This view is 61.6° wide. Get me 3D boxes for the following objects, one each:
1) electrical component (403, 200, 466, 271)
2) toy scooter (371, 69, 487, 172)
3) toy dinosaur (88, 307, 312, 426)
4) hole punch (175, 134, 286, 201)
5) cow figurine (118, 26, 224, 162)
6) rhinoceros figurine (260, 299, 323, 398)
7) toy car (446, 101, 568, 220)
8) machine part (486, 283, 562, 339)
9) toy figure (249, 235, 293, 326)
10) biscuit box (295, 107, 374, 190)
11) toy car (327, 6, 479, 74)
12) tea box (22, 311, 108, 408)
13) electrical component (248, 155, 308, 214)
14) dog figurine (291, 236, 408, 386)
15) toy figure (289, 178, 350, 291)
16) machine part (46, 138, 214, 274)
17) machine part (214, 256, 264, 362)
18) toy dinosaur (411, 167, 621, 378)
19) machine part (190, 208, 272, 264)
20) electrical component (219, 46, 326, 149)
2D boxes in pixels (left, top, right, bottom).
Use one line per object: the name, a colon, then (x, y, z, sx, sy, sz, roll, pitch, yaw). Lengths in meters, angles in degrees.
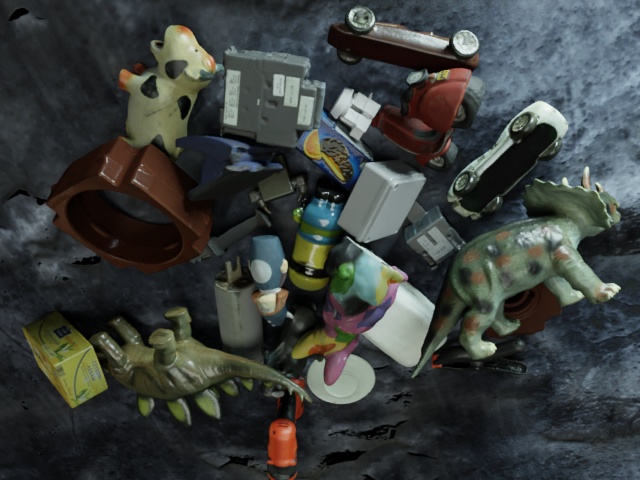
electrical component: (0.172, -0.017, 0.859, 0.075, 0.048, 0.119, -34, 113, 18)
toy scooter: (0.142, -0.172, 0.746, 0.135, 0.075, 0.183, 23, 151, 7)
toy dinosaur: (-0.242, 0.222, 0.937, 0.472, 0.105, 0.198, -4, 117, 27)
hole punch: (-0.129, -0.117, 0.764, 0.116, 0.142, 0.092, -18, 86, 30)
cow figurine: (-0.213, -0.202, 0.759, 0.127, 0.085, 0.194, 17, 118, -3)
rhinoceros figurine: (-0.049, 0.194, 0.938, 0.073, 0.112, 0.190, 37, 115, 30)
toy car: (0.275, -0.112, 0.799, 0.073, 0.056, 0.201, 32, 116, -21)
machine part: (0.321, 0.087, 0.902, 0.179, 0.056, 0.179, 1, 119, 1)
toy figure: (-0.083, 0.070, 0.865, 0.058, 0.064, 0.154, -14, 105, -36)
biscuit box: (-0.014, -0.162, 0.783, 0.202, 0.059, 0.063, 38, 115, -15)
toy car: (0.112, -0.258, 0.714, 0.202, 0.089, 0.053, 13, 80, -2)
tea box: (-0.450, 0.205, 0.944, 0.170, 0.068, 0.098, 22, 129, 41)
electrical component: (-0.070, -0.087, 0.838, 0.102, 0.045, 0.078, -24, 86, 12)
dog figurine: (0.034, 0.115, 0.825, 0.109, 0.191, 0.219, 33, 95, 19)
toy figure: (-0.005, -0.004, 0.849, 0.082, 0.089, 0.180, 34, 128, 28)
machine part: (-0.277, -0.045, 0.805, 0.202, 0.087, 0.200, -17, 135, 33)
machine part: (-0.139, 0.137, 0.940, 0.079, 0.079, 0.242, -1, 118, 3)
toy dinosaur: (0.274, 0.043, 0.792, 0.405, 0.131, 0.192, -29, 82, 8)
machine part: (-0.144, -0.005, 0.872, 0.139, 0.084, 0.039, -31, 86, 8)
electrical component: (-0.062, -0.185, 0.707, 0.134, 0.058, 0.114, 11, 120, -2)
